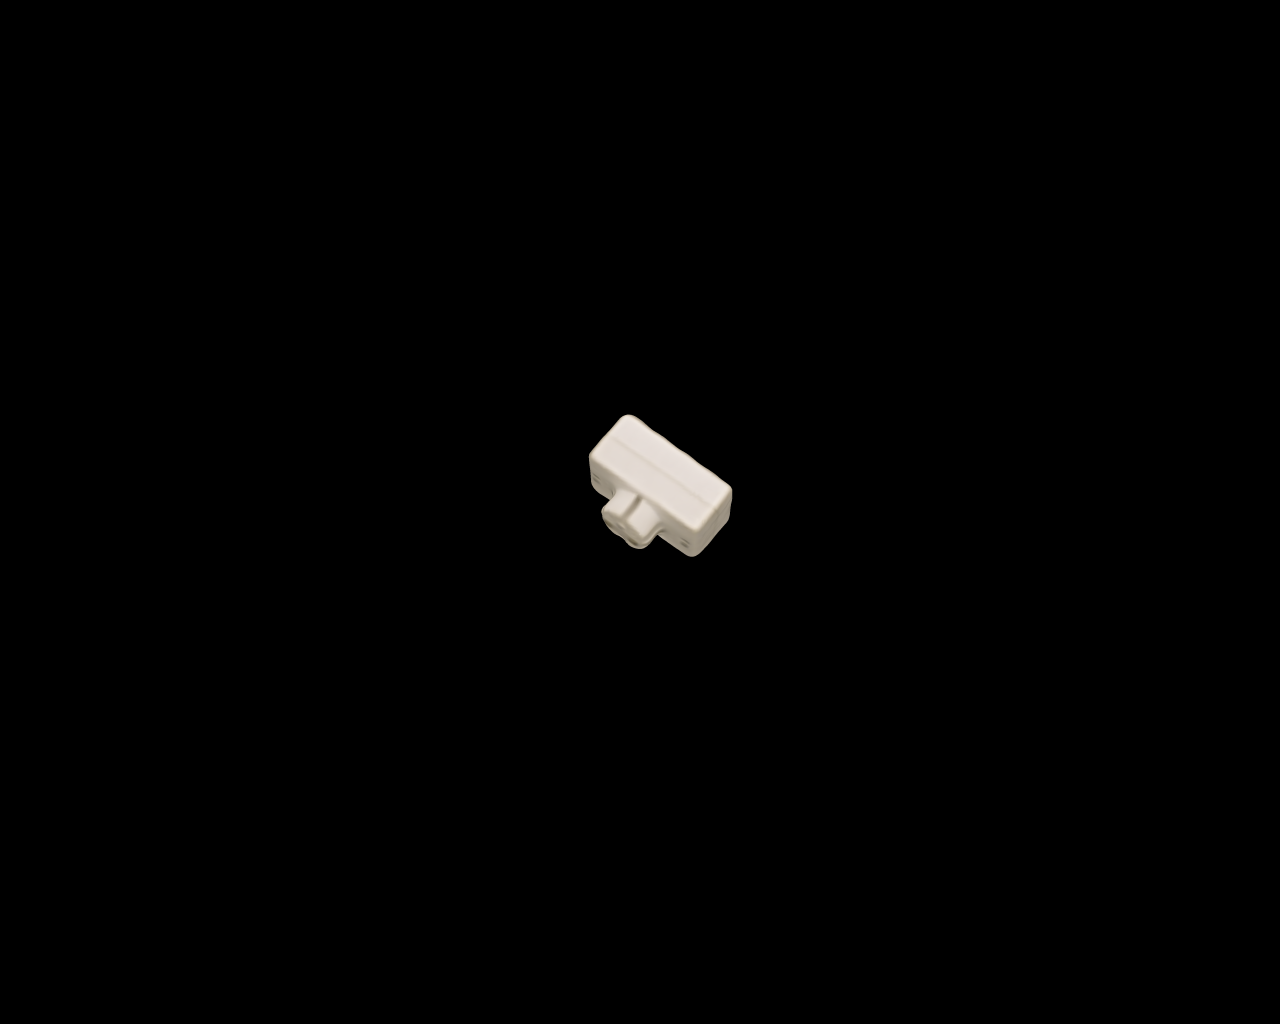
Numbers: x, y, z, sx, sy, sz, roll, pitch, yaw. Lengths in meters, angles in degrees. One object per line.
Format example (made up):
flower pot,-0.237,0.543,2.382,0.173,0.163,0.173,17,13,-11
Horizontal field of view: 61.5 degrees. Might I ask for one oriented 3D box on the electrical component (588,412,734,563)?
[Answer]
electrical component,0.001,-0.003,0.650,0.083,0.076,0.047,37,-19,15
